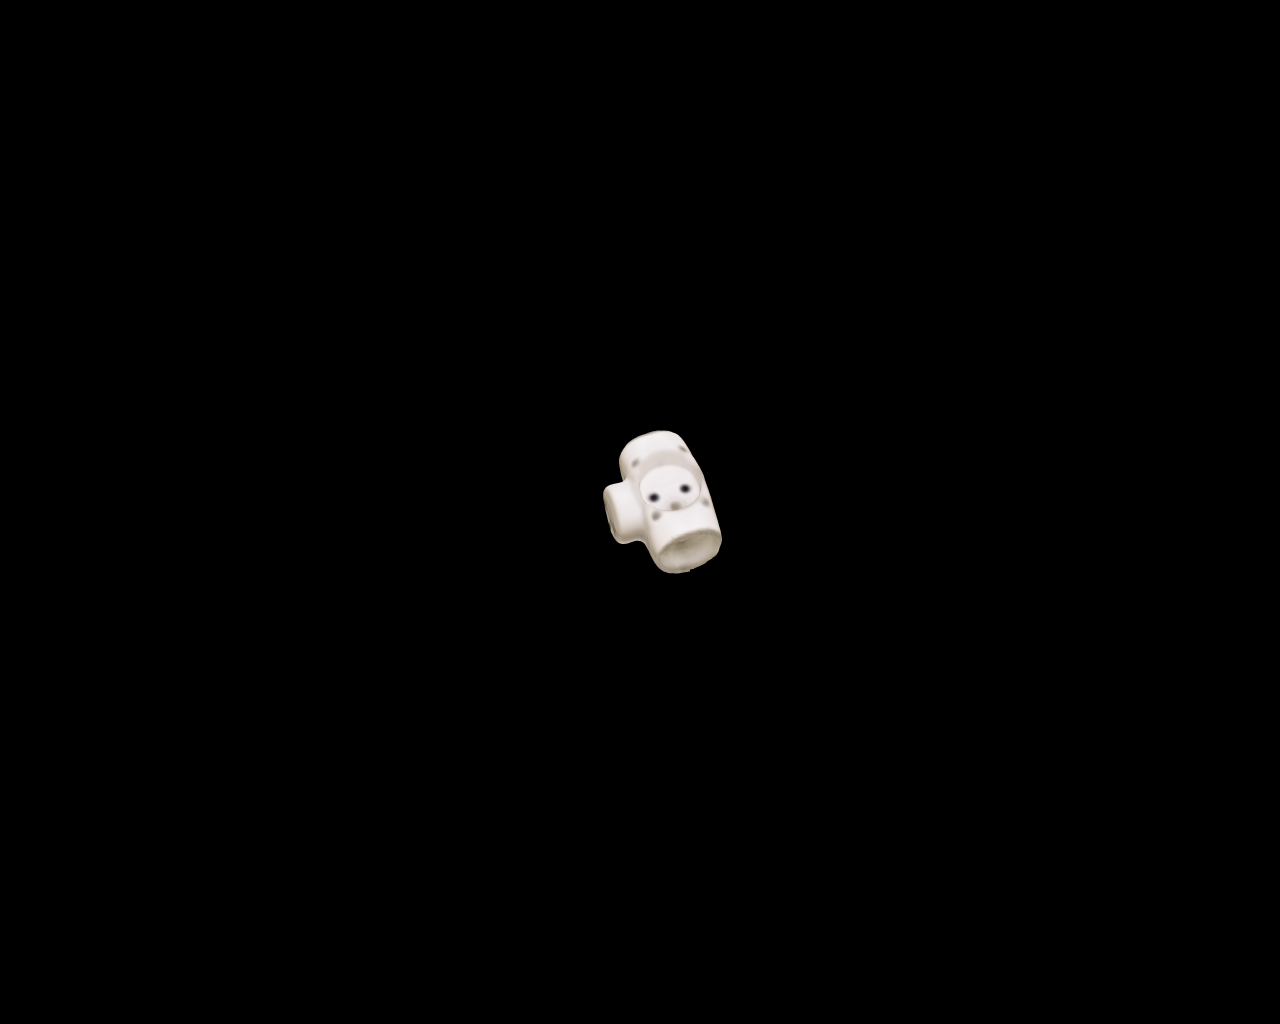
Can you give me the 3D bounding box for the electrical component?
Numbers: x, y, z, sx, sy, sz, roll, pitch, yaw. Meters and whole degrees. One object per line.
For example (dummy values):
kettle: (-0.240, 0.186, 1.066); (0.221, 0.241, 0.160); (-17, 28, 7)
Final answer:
electrical component: (0.001, -0.003, 0.650); (0.079, 0.077, 0.044); (-15, -32, -9)
